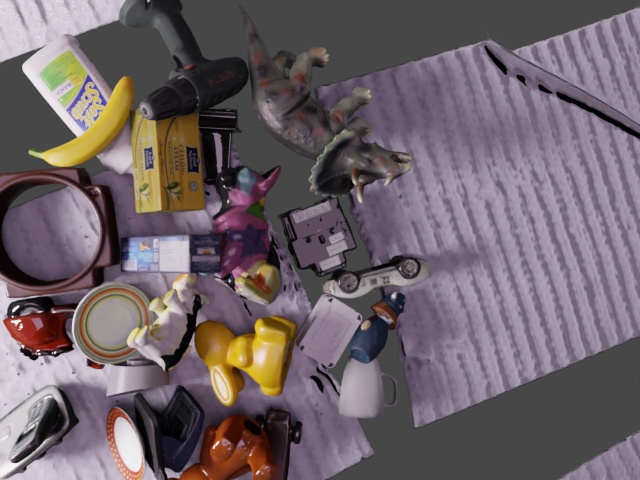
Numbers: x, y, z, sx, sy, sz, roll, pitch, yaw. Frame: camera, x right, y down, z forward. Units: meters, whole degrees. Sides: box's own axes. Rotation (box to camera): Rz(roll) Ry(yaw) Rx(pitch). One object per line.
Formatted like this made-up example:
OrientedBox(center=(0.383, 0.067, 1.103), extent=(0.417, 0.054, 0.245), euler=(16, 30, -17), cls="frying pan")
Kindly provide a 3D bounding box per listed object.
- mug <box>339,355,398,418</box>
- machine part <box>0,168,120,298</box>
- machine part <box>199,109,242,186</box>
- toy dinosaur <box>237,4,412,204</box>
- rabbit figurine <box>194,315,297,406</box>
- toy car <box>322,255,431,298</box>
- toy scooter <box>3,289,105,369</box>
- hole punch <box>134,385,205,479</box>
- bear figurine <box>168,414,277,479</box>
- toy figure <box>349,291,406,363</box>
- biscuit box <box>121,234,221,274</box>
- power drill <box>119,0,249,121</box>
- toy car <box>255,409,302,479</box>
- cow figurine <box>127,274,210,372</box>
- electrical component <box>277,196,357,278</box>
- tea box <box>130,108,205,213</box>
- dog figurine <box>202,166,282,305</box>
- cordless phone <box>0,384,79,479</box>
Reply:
OrientedBox(center=(0.089, 0.264, 0.979), extent=(0.110, 0.081, 0.107), euler=(0, 81, -6), cls="mug")
OrientedBox(center=(-0.439, -0.013, 0.871), extent=(0.201, 0.087, 0.201), euler=(-7, 93, -11), cls="machine part")
OrientedBox(center=(-0.179, -0.164, 0.944), extent=(0.084, 0.039, 0.138), euler=(3, 89, -19), cls="machine part")
OrientedBox(center=(-0.032, -0.215, 0.912), extent=(0.405, 0.131, 0.192), euler=(36, 62, 1), cls="toy dinosaur")
OrientedBox(center=(-0.137, 0.196, 0.933), extent=(0.173, 0.122, 0.162), euler=(14, 97, 3), cls="rabbit figurine")
OrientedBox(center=(0.102, 0.069, 0.981), extent=(0.202, 0.073, 0.056), euler=(-13, 93, -11), cls="toy car")
OrientedBox(center=(-0.415, 0.154, 0.884), extent=(0.184, 0.075, 0.135), euler=(-7, 93, -16), cls="toy scooter")
OrientedBox(center=(-0.251, 0.314, 0.893), extent=(0.092, 0.142, 0.115), euler=(-8, 108, -37), cls="hole punch")
OrientedBox(center=(-0.173, 0.389, 0.891), extent=(0.120, 0.132, 0.196), euler=(40, 93, -13), cls="bear figurine")
OrientedBox(center=(0.107, 0.152, 0.978), extent=(0.058, 0.064, 0.154), euler=(24, 52, 20), cls="toy figure")
OrientedBox(center=(-0.242, 0.023, 0.856), extent=(0.063, 0.203, 0.059), euler=(1, 88, -48), cls="biscuit box")
OrientedBox(center=(-0.236, -0.298, 0.869), extent=(0.232, 0.086, 0.207), euler=(-30, 79, -45), cls="power drill")
OrientedBox(center=(-0.082, 0.402, 0.960), extent=(0.089, 0.053, 0.202), euler=(5, 88, 10), cls="toy car")
OrientedBox(center=(-0.236, 0.131, 0.898), extent=(0.098, 0.068, 0.167), euler=(46, 48, -21), cls="cow figurine")
OrientedBox(center=(-0.002, -0.003, 0.970), extent=(0.115, 0.058, 0.134), euler=(-19, 94, -8), cls="electrical component")
OrientedBox(center=(-0.253, -0.130, 0.893), extent=(0.098, 0.068, 0.169), euler=(-8, 93, -55), cls="tea box")
OrientedBox(center=(-0.115, -0.020, 0.922), extent=(0.191, 0.108, 0.219), euler=(33, 75, -24), cls="dog figurine")
OrientedBox(center=(-0.457, 0.314, 0.821), extent=(0.146, 0.184, 0.088), euler=(-38, 102, -9), cls="cordless phone")
